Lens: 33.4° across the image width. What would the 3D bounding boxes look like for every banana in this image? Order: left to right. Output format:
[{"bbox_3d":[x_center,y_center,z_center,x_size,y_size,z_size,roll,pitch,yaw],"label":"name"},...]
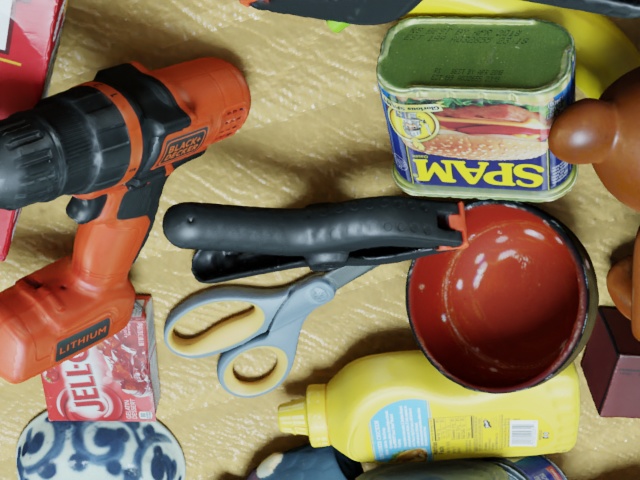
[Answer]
[{"bbox_3d":[0.106,-0.112,0.569,0.197,0.037,0.070,18,149,-8],"label":"banana"}]

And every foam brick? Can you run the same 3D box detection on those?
[{"bbox_3d":[0.215,0.079,0.680,0.078,0.051,0.053,5,122,-4],"label":"foam brick"}]

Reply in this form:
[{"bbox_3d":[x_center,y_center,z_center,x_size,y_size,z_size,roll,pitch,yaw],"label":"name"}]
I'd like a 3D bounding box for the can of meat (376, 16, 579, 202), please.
[{"bbox_3d":[0.083,-0.069,0.556,0.102,0.057,0.084,4,146,16],"label":"can of meat"}]

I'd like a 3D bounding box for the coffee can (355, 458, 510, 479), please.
[{"bbox_3d":[0.077,0.224,0.695,0.103,0.103,0.140,-5,96,4],"label":"coffee can"}]

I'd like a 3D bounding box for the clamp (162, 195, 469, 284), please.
[{"bbox_3d":[-0.004,0.001,0.617,0.171,0.120,0.039,0,82,-7],"label":"clamp"}]

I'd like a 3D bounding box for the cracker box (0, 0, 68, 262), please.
[{"bbox_3d":[-0.217,-0.089,0.527,0.164,0.072,0.214,14,138,-14],"label":"cracker box"}]

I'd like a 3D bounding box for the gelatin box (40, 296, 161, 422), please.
[{"bbox_3d":[-0.144,0.079,0.695,0.073,0.030,0.089,1,123,0],"label":"gelatin box"}]

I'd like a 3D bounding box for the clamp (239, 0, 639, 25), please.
[{"bbox_3d":[0.028,-0.145,0.476,0.210,0.036,0.164,2,151,42],"label":"clamp"}]

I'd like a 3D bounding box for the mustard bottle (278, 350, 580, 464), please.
[{"bbox_3d":[0.068,0.109,0.695,0.191,0.058,0.096,-6,141,5],"label":"mustard bottle"}]

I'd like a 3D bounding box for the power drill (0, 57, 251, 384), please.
[{"bbox_3d":[-0.129,-0.007,0.566,0.057,0.184,0.188,44,127,15],"label":"power drill"}]

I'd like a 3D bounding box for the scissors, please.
[{"bbox_3d":[-0.001,0.048,0.683,0.202,0.016,0.096,-16,123,10],"label":"scissors"}]

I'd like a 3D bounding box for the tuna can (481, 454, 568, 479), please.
[{"bbox_3d":[0.134,0.187,0.729,0.033,0.086,0.086,-10,133,-41],"label":"tuna can"}]
